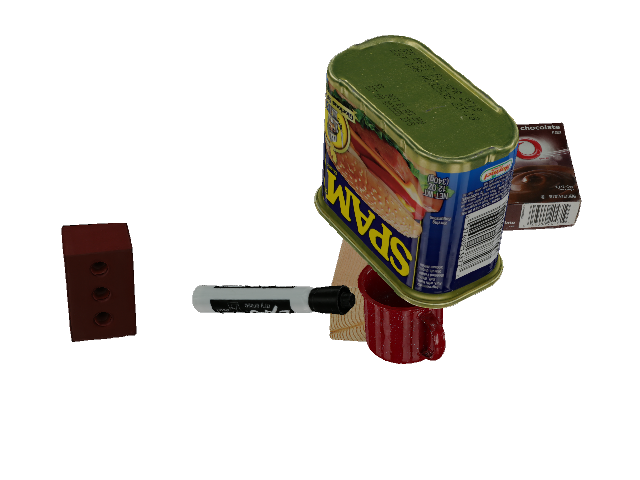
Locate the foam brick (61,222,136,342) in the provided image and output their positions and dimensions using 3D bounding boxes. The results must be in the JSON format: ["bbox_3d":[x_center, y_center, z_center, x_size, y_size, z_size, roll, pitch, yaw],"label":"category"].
[{"bbox_3d":[-0.174,0.031,0.841,0.053,0.078,0.051,-5,26,-12],"label":"foam brick"}]

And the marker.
[{"bbox_3d":[-0.031,0.039,0.700,0.121,0.020,0.020,-1,-1,32],"label":"marker"}]

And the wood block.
[{"bbox_3d":[0.070,0.070,1.645,0.091,0.090,0.206,3,22,6],"label":"wood block"}]

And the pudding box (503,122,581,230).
[{"bbox_3d":[0.148,-0.052,0.870,0.113,0.090,0.039,-1,-39,0],"label":"pudding box"}]

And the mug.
[{"bbox_3d":[0.092,0.079,1.099,0.093,0.081,0.117,-22,40,-23],"label":"mug"}]

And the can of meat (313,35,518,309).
[{"bbox_3d":[0.042,-0.034,0.491,0.057,0.084,0.102,-23,49,-24],"label":"can of meat"}]
